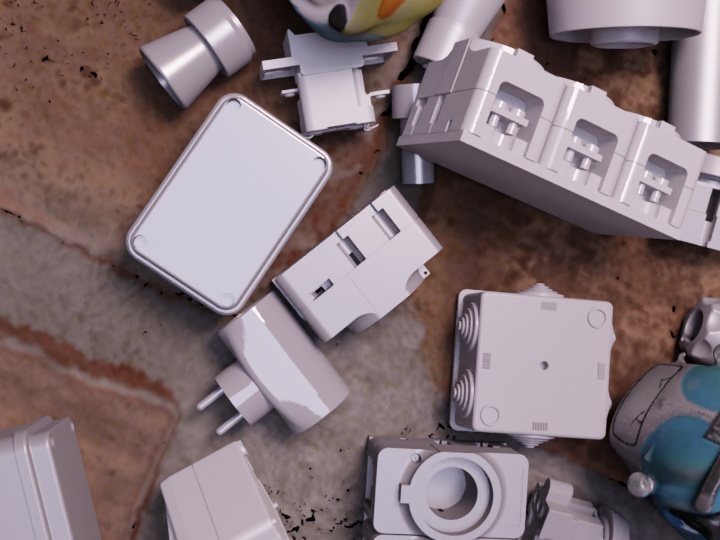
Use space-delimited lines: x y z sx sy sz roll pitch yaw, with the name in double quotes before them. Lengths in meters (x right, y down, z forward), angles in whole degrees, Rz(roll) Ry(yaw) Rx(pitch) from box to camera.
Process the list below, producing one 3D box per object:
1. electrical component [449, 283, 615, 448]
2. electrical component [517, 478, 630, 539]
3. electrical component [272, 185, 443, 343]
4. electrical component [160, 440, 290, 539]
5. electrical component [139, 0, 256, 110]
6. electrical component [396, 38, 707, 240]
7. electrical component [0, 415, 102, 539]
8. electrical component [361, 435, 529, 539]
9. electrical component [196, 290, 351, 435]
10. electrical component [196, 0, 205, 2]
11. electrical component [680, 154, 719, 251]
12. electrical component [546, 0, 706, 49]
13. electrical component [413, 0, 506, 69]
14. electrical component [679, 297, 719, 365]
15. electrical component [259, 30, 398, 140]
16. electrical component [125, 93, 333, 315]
"electrical component" 0.106 0.058 0.660 0.100 0.048 0.099 5 85 -9
"electrical component" 0.132 0.165 0.663 0.055 0.048 0.066 16 104 -7
"electrical component" 0.000 0.000 0.647 0.089 0.050 0.055 -39 94 -6
"electrical component" -0.077 0.150 0.617 0.061 0.096 0.061 -28 122 -7
"electrical component" -0.096 -0.129 0.639 0.055 0.045 0.045 -38 94 -7
"electrical component" 0.112 -0.074 0.627 0.150 0.089 0.061 21 87 -21
"electrical component" -0.185 0.144 0.608 0.057 0.078 0.113 -14 91 -4
"electrical component" 0.047 0.180 0.645 0.089 0.062 0.150 4 89 -7
"electrical component" -0.060 0.066 0.642 0.079 0.043 0.077 -38 94 -6
"electrical component" -0.078 -0.225 0.636 0.113 0.057 0.078 -41 94 -6
"electrical component" 0.217 -0.043 0.679 0.066 0.048 0.055 14 95 -7
"electrical component" 0.160 -0.167 0.648 0.099 0.099 0.064 -1 96 -7
"electrical component" 0.060 -0.151 0.662 0.044 0.044 0.065 24 91 -7
"electrical component" 0.239 0.045 0.681 0.062 0.043 0.043 20 87 -8
"electrical component" -0.018 -0.113 0.650 0.081 0.042 0.063 -9 91 -7
"electrical component" -0.077 -0.038 0.634 0.078 0.057 0.113 34 85 -6
